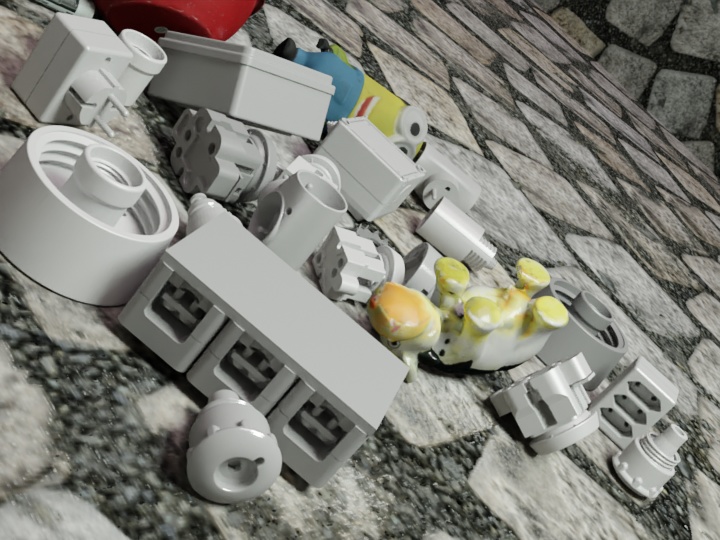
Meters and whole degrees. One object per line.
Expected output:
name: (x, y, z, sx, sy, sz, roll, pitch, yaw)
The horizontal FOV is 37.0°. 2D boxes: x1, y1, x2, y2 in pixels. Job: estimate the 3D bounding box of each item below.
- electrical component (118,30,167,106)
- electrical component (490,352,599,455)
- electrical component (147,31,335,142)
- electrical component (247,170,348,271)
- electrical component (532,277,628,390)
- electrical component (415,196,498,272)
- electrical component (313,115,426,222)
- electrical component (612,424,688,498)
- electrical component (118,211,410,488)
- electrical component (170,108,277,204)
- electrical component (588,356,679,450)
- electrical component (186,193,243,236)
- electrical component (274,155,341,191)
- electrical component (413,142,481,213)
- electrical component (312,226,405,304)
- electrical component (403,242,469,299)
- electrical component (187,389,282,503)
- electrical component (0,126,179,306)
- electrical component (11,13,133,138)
electrical component: (-0.177, -0.155, 0.827, 0.040, 0.046, 0.040, 33, 24, -17)
electrical component: (0.148, 0.106, 0.829, 0.057, 0.078, 0.058, 63, 24, 5)
electrical component: (-0.096, -0.148, 0.876, 0.109, 0.056, 0.109, 19, 6, 38)
electrical component: (-0.053, -0.039, 0.769, 0.044, 0.077, 0.079, 26, 27, -31)
electrical component: (0.206, 0.054, 1.022, 0.108, 0.060, 0.108, 33, 23, -17)
electrical component: (0.098, -0.028, 1.027, 0.081, 0.043, 0.043, 39, 23, -5)
electrical component: (-0.001, -0.094, 0.971, 0.096, 0.061, 0.062, 44, 23, 9)
electrical component: (0.245, 0.155, 0.895, 0.048, 0.062, 0.048, 33, 21, -14)
electrical component: (-0.055, 0.046, 0.629, 0.150, 0.061, 0.089, 40, 23, 0)
electrical component: (-0.100, -0.082, 0.802, 0.057, 0.058, 0.078, 14, 34, -42)
electrical component: (0.249, 0.114, 0.972, 0.047, 0.065, 0.077, 43, 23, 7)
electrical component: (-0.097, -0.022, 0.718, 0.040, 0.040, 0.078, 19, 31, -41)
electrical component: (-0.044, -0.066, 0.875, 0.066, 0.048, 0.055, 39, 30, -3)
electrical component: (0.082, -0.084, 1.101, 0.077, 0.044, 0.079, 37, 25, -17)
electrical component: (0.000, 0.000, 0.823, 0.055, 0.048, 0.066, 17, 31, -30)
electrical component: (0.055, 0.013, 0.872, 0.047, 0.055, 0.055, 39, 22, -14)
electrical component: (-0.068, 0.087, 0.561, 0.048, 0.048, 0.062, 29, 19, -26)
electrical component: (-0.157, -0.038, 0.627, 0.108, 0.060, 0.108, 33, 24, -17)
electrical component: (-0.185, -0.123, 0.732, 0.076, 0.065, 0.047, 48, 24, 18)
